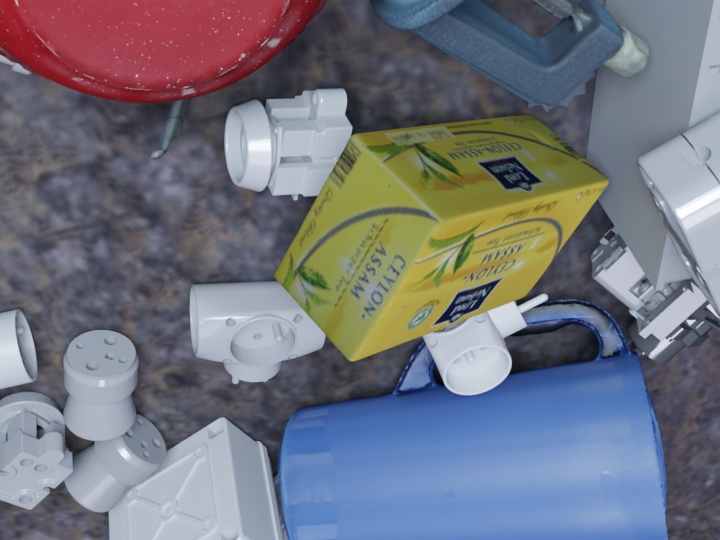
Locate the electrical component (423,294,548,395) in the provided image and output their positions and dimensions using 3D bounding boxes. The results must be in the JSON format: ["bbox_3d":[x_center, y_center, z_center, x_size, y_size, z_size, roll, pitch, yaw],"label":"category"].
[{"bbox_3d":[0.078,0.027,0.672,0.079,0.077,0.044,-28,133,8],"label":"electrical component"}]

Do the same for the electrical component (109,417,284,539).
[{"bbox_3d":[-0.112,0.174,0.725,0.109,0.108,0.056,-33,130,13],"label":"electrical component"}]

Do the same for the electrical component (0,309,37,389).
[{"bbox_3d":[-0.233,0.052,0.622,0.081,0.043,0.043,-12,133,-5],"label":"electrical component"}]

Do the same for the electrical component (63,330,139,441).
[{"bbox_3d":[-0.159,0.070,0.660,0.045,0.045,0.055,-1,131,-16],"label":"electrical component"}]

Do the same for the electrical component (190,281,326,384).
[{"bbox_3d":[-0.065,0.042,0.664,0.077,0.044,0.079,-2,132,-15],"label":"electrical component"}]

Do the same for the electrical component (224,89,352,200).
[{"bbox_3d":[-0.040,-0.067,0.573,0.055,0.048,0.066,-5,133,-23],"label":"electrical component"}]

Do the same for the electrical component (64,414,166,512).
[{"bbox_3d":[-0.162,0.126,0.710,0.055,0.045,0.045,-40,130,18],"label":"electrical component"}]

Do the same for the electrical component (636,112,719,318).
[{"bbox_3d":[0.182,-0.028,0.521,0.059,0.053,0.095,-30,133,10],"label":"electrical component"}]

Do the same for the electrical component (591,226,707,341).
[{"bbox_3d":[0.182,0.003,0.686,0.064,0.081,0.042,37,114,-7],"label":"electrical component"}]

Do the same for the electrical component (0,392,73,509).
[{"bbox_3d":[-0.209,0.110,0.673,0.066,0.055,0.048,-42,130,20],"label":"electrical component"}]

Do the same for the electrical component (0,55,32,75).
[{"bbox_3d":[-0.133,-0.152,0.422,0.056,0.108,0.108,15,125,-25],"label":"electrical component"}]

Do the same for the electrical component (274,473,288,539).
[{"bbox_3d":[-0.045,0.203,0.813,0.100,0.048,0.099,27,119,-35],"label":"electrical component"}]

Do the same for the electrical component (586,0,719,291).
[{"bbox_3d":[0.176,-0.096,0.570,0.060,0.105,0.186,-11,133,-8],"label":"electrical component"}]
